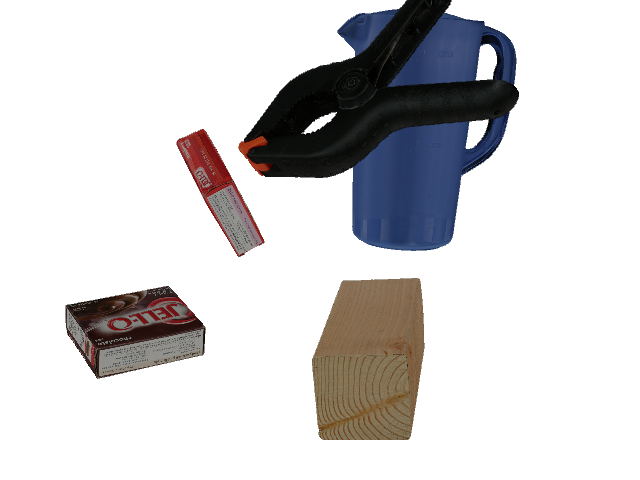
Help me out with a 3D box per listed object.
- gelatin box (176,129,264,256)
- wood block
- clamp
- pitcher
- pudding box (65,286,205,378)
[{"bbox_3d":[-0.085,-0.040,0.906,0.030,0.073,0.089,-29,-40,-2],"label":"gelatin box"},{"bbox_3d":[0.055,0.116,1.093,0.091,0.090,0.206,-2,18,9],"label":"wood block"},{"bbox_3d":[0.034,-0.083,0.652,0.171,0.120,0.039,-36,-46,5],"label":"clamp"},{"bbox_3d":[0.105,-0.117,1.114,0.149,0.243,0.144,12,15,33],"label":"pitcher"},{"bbox_3d":[-0.180,0.087,1.037,0.113,0.039,0.090,-12,29,-28],"label":"pudding box"}]
